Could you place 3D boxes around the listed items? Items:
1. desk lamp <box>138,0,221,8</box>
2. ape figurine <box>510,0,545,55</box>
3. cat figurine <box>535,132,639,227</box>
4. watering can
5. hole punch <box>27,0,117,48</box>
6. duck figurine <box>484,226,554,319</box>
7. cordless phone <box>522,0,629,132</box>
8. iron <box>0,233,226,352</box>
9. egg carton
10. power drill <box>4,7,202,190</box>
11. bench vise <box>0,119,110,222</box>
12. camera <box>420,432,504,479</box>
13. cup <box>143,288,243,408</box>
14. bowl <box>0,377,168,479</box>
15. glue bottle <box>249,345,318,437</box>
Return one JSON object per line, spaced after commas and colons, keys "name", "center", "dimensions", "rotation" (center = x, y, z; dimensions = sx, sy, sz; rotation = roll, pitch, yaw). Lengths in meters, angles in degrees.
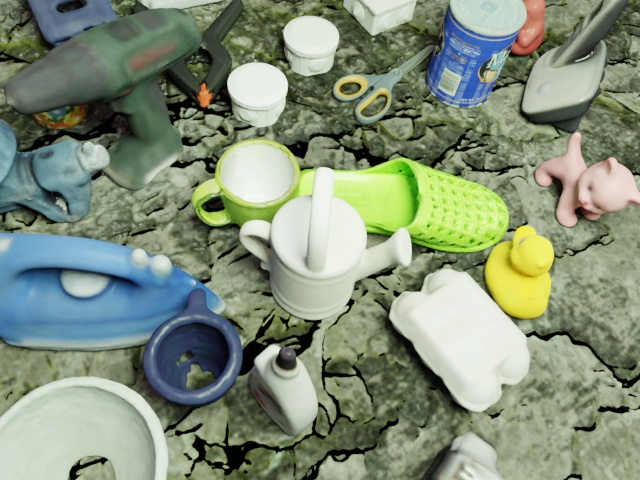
{"name": "desk lamp", "center": [-0.249, -0.445, 0.818], "dimensions": [0.203, 0.213, 0.117], "rotation": [-19, 64, -16]}
{"name": "ape figurine", "center": [0.316, -0.335, 0.884], "dimensions": [0.076, 0.092, 0.078], "rotation": [9, 60, 0]}
{"name": "cat figurine", "center": [0.344, -0.077, 0.724], "dimensions": [0.067, 0.118, 0.127], "rotation": [-13, 62, -13]}
{"name": "watering can", "center": [0.006, 0.000, 0.599], "dimensions": [0.173, 0.194, 0.101], "rotation": [-10, 61, -11]}
{"name": "hole punch", "center": [-0.345, -0.321, 0.808], "dimensions": [0.109, 0.091, 0.101], "rotation": [-25, 66, -19]}
{"name": "duck figurine", "center": [0.241, 0.034, 0.668], "dimensions": [0.077, 0.086, 0.104], "rotation": [1, 60, -5]}
{"name": "cordless phone", "center": [0.360, -0.256, 0.789], "dimensions": [0.094, 0.185, 0.148], "rotation": [19, 60, 6]}
{"name": "iron", "center": [-0.230, 0.036, 0.584], "dimensions": [0.258, 0.141, 0.118], "rotation": [2, 60, -5]}
{"name": "egg carton", "center": [0.153, 0.106, 0.626], "dimensions": [0.107, 0.069, 0.150], "rotation": [-32, 68, -22]}
{"name": "power drill", "center": [-0.226, -0.156, 0.657], "dimensions": [0.075, 0.208, 0.230], "rotation": [34, 63, 14]}
{"name": "bench vise", "center": [-0.346, -0.104, 0.608], "dimensions": [0.208, 0.220, 0.121], "rotation": [-22, 65, -17]}
{"name": "camera", "center": [0.146, 0.266, 0.515], "dimensions": [0.136, 0.101, 0.143], "rotation": [36, 63, 14]}
{"name": "cup", "center": [-0.123, 0.117, 0.576], "dimensions": [0.092, 0.095, 0.117], "rotation": [-1, 60, -6]}
{"name": "bowl", "center": [-0.218, 0.216, 0.521], "dimensions": [0.167, 0.075, 0.167], "rotation": [3, 60, -4]}
{"name": "glue bottle", "center": [-0.034, 0.131, 0.532], "dimensions": [0.078, 0.173, 0.037], "rotation": [41, 64, 17]}
